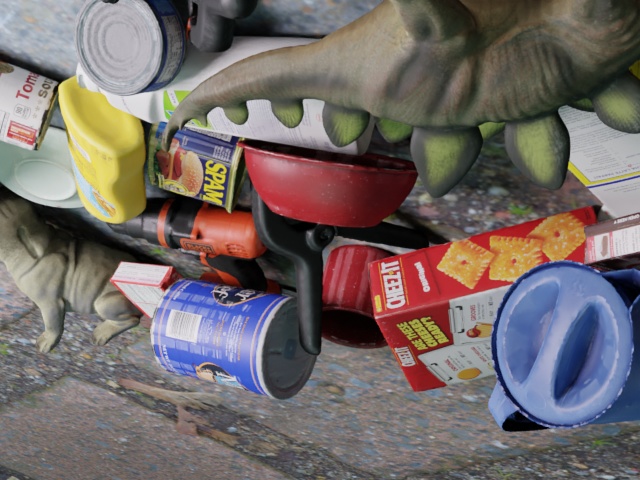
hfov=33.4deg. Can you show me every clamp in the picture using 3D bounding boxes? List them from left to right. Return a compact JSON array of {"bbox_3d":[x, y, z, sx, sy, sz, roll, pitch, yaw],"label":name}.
[{"bbox_3d":[-0.072,-0.192,0.746,0.039,0.120,0.172,3,173,-16],"label":"clamp"},{"bbox_3d":[-0.007,0.001,1.004,0.209,0.164,0.036,44,173,-31],"label":"clamp"}]

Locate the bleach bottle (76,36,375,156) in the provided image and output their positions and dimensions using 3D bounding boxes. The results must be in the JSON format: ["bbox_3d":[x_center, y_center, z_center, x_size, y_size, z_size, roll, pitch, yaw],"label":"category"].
[{"bbox_3d":[-0.082,-0.129,0.872,0.251,0.068,0.102,9,151,14],"label":"bleach bottle"}]

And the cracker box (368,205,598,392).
[{"bbox_3d":[0.170,0.061,1.020,0.214,0.072,0.164,-14,143,11],"label":"cracker box"}]

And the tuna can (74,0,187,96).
[{"bbox_3d":[-0.149,-0.156,0.832,0.086,0.033,0.086,7,107,24],"label":"tuna can"}]

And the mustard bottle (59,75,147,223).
[{"bbox_3d":[-0.201,-0.069,1.007,0.096,0.058,0.192,49,157,17],"label":"mustard bottle"}]

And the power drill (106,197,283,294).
[{"bbox_3d":[-0.126,0.021,1.154,0.185,0.057,0.187,10,152,20],"label":"power drill"}]

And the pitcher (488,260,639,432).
[{"bbox_3d":[0.263,0.102,0.922,0.242,0.145,0.149,10,174,-43],"label":"pitcher"}]

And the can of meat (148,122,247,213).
[{"bbox_3d":[-0.110,-0.078,0.977,0.084,0.057,0.102,17,150,0],"label":"can of meat"}]

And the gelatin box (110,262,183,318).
[{"bbox_3d":[-0.174,0.057,1.164,0.089,0.030,0.073,3,144,41],"label":"gelatin box"}]

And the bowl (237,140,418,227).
[{"bbox_3d":[0.007,-0.046,0.892,0.162,0.055,0.162,8,-171,-1],"label":"bowl"}]

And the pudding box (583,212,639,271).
[{"bbox_3d":[0.289,0.006,0.886,0.113,0.039,0.090,15,158,-36],"label":"pudding box"}]

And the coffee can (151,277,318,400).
[{"bbox_3d":[-0.086,0.098,1.083,0.141,0.102,0.102,8,152,32],"label":"coffee can"}]

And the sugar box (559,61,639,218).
[{"bbox_3d":[0.237,-0.080,0.832,0.094,0.048,0.176,-14,144,40],"label":"sugar box"}]

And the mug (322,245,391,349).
[{"bbox_3d":[0.041,0.064,1.127,0.093,0.081,0.117,8,151,12],"label":"mug"}]

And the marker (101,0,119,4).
[{"bbox_3d":[-0.126,-0.211,0.762,0.020,0.020,0.121,29,134,-24],"label":"marker"}]

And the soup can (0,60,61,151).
[{"bbox_3d":[-0.292,-0.128,0.959,0.102,0.068,0.069,20,150,-12],"label":"soup can"}]
